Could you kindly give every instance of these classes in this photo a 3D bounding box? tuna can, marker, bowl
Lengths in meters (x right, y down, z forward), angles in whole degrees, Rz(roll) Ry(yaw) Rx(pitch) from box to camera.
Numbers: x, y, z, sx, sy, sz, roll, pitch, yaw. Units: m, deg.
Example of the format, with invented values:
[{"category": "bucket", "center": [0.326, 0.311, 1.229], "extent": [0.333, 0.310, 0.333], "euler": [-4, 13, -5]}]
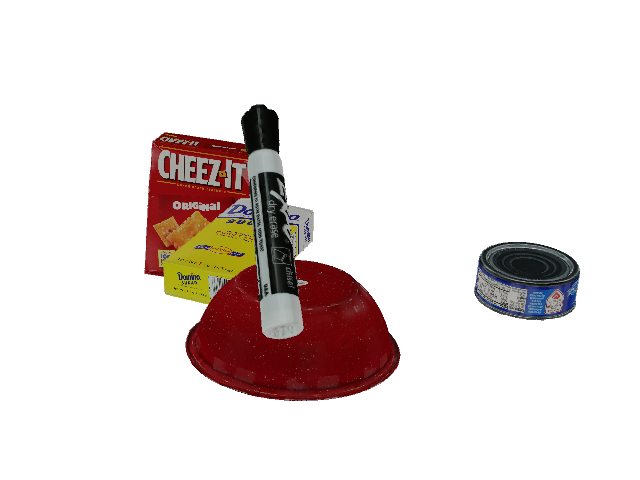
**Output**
[{"category": "tuna can", "center": [0.174, 0.033, 0.900], "extent": [0.086, 0.034, 0.086], "euler": [2, 24, -1]}, {"category": "marker", "center": [-0.024, -0.012, 0.508], "extent": [0.020, 0.121, 0.020], "euler": [-6, -26, -3]}, {"category": "bowl", "center": [-0.019, 0.056, 0.792], "extent": [0.162, 0.055, 0.162], "euler": [3, 21, -1]}]

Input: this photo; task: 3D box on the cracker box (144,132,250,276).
[{"category": "cracker box", "center": [-0.177, -0.044, 1.620], "extent": [0.164, 0.214, 0.072], "euler": [9, 20, 7]}]

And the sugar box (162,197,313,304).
[{"category": "sugar box", "center": [-0.083, 0.010, 1.134], "extent": [0.093, 0.048, 0.176], "euler": [11, 31, 20]}]
